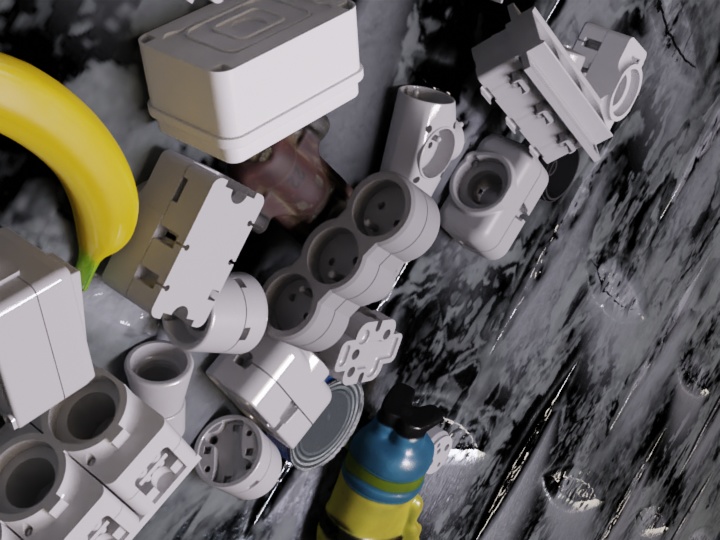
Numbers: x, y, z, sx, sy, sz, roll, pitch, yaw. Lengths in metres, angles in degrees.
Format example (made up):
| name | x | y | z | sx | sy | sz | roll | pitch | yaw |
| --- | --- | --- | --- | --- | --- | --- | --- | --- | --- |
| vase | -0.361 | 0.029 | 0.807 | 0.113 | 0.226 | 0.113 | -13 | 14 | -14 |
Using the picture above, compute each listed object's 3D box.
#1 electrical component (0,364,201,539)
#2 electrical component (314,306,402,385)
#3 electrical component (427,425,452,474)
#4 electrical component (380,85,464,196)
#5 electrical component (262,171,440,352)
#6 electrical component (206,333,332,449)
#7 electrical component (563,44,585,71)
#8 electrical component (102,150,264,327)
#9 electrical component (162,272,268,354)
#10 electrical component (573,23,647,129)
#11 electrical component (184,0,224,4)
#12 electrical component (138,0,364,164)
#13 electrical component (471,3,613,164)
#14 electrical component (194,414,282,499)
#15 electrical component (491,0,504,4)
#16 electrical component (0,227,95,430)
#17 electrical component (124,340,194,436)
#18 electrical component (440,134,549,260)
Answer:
| name | x | y | z | sx | sy | sz | roll | pitch | yaw |
| --- | --- | --- | --- | --- | --- | --- | --- | --- | --- |
| electrical component | -0.183 | 0.133 | 0.631 | 0.150 | 0.089 | 0.061 | -49 | 146 | -18 |
| electrical component | -0.014 | 0.051 | 0.833 | 0.078 | 0.057 | 0.058 | -4 | 117 | -53 |
| electrical component | 0.053 | 0.160 | 1.011 | 0.045 | 0.055 | 0.045 | -34 | 139 | -36 |
| electrical component | 0.054 | -0.099 | 0.823 | 0.079 | 0.044 | 0.077 | -17 | 127 | -48 |
| electrical component | 0.000 | 0.000 | 0.730 | 0.138 | 0.052 | 0.074 | -46 | 147 | 10 |
| electrical component | -0.063 | 0.081 | 0.791 | 0.059 | 0.054 | 0.095 | -51 | 147 | -15 |
| electrical component | 0.166 | -0.161 | 0.934 | 0.040 | 0.040 | 0.078 | -3 | 117 | -53 |
| electrical component | -0.109 | -0.020 | 0.647 | 0.050 | 0.056 | 0.089 | 21 | 97 | -58 |
| electrical component | -0.096 | 0.028 | 0.705 | 0.047 | 0.055 | 0.055 | 3 | 112 | -51 |
| electrical component | 0.221 | -0.171 | 0.988 | 0.050 | 0.056 | 0.089 | 18 | 100 | -57 |
| electrical component | -0.094 | -0.168 | 0.547 | 0.081 | 0.064 | 0.042 | 23 | 94 | -58 |
| electrical component | -0.061 | -0.116 | 0.620 | 0.113 | 0.078 | 0.057 | -35 | 137 | -34 |
| electrical component | 0.145 | -0.143 | 0.864 | 0.063 | 0.078 | 0.121 | -27 | 135 | 24 |
| electrical component | -0.089 | 0.141 | 0.801 | 0.055 | 0.055 | 0.047 | -54 | 151 | -11 |
| electrical component | 0.094 | -0.230 | 0.766 | 0.057 | 0.058 | 0.078 | -27 | 135 | -45 |
| electrical component | -0.184 | 0.023 | 0.571 | 0.061 | 0.062 | 0.096 | -35 | 140 | -35 |
| electrical component | -0.133 | 0.084 | 0.710 | 0.044 | 0.044 | 0.065 | -30 | 141 | -39 |
| electrical component | 0.113 | -0.064 | 0.923 | 0.095 | 0.054 | 0.059 | -59 | 148 | -3 |
